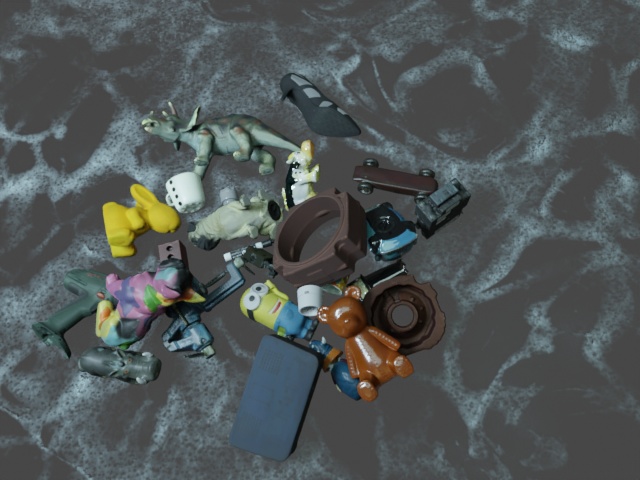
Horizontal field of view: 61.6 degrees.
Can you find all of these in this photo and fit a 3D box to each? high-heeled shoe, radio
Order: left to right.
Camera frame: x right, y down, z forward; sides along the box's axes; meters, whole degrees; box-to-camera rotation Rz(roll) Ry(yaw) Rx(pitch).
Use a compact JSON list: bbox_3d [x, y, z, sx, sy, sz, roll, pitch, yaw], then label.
[{"bbox_3d":[-0.085,0.317,1.088,0.131,0.073,0.229,17,86,12],"label":"radio"},{"bbox_3d":[0.004,-0.350,1.391,0.249,0.086,0.145,27,41,-2],"label":"high-heeled shoe"}]

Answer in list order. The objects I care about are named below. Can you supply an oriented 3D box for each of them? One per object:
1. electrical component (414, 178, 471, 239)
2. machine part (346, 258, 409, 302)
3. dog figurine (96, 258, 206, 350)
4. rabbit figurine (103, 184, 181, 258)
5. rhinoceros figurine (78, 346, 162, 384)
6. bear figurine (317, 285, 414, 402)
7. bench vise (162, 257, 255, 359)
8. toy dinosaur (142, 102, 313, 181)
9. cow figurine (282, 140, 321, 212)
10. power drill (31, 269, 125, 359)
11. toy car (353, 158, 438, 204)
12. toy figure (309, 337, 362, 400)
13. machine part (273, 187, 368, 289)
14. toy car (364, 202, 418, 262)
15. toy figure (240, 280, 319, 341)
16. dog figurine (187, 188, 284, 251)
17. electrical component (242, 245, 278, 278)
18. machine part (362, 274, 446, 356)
[{"bbox_3d":[0.271,-0.073,1.197,0.115,0.134,0.058,-35,69,-10],"label":"electrical component"},{"bbox_3d":[0.134,0.092,1.199,0.139,0.039,0.084,-33,61,-5],"label":"machine part"},{"bbox_3d":[-0.339,0.131,1.088,0.219,0.108,0.191,-1,73,33],"label":"dog figurine"},{"bbox_3d":[-0.425,-0.046,1.293,0.173,0.121,0.162,-10,57,-13],"label":"rabbit figurine"},{"bbox_3d":[-0.424,0.264,1.153,0.191,0.112,0.073,5,67,17],"label":"rhinoceros figurine"},{"bbox_3d":[0.083,0.194,1.055,0.120,0.132,0.196,-32,89,1],"label":"bear figurine"},{"bbox_3d":[-0.253,0.133,1.178,0.240,0.128,0.224,-37,64,2],"label":"bench vise"},{"bbox_3d":[-0.223,-0.258,1.343,0.405,0.131,0.192,-2,69,-1],"label":"toy dinosaur"},{"bbox_3d":[-0.046,-0.148,1.260,0.098,0.068,0.167,-3,107,12],"label":"cow figurine"},{"bbox_3d":[-0.513,0.160,1.196,0.232,0.085,0.207,23,56,20],"label":"power drill"},{"bbox_3d":[0.179,-0.136,1.276,0.202,0.053,0.089,10,65,6],"label":"toy car"},{"bbox_3d":[0.037,0.268,1.128,0.064,0.057,0.155,-40,65,-16],"label":"toy figure"},{"bbox_3d":[-0.002,-0.004,1.166,0.201,0.087,0.201,-24,42,28],"label":"machine part"},{"bbox_3d":[0.146,-0.006,1.198,0.109,0.102,0.162,-24,41,-11],"label":"toy car"},{"bbox_3d":[-0.092,0.164,1.172,0.180,0.089,0.082,28,36,7],"label":"toy figure"},{"bbox_3d":[-0.198,-0.040,1.270,0.191,0.172,0.121,-15,80,34],"label":"dog figurine"},{"bbox_3d":[-0.133,0.050,1.219,0.102,0.078,0.045,27,104,16],"label":"electrical component"},{"bbox_3d":[0.174,0.159,1.134,0.179,0.056,0.179,0,87,6],"label":"machine part"}]
